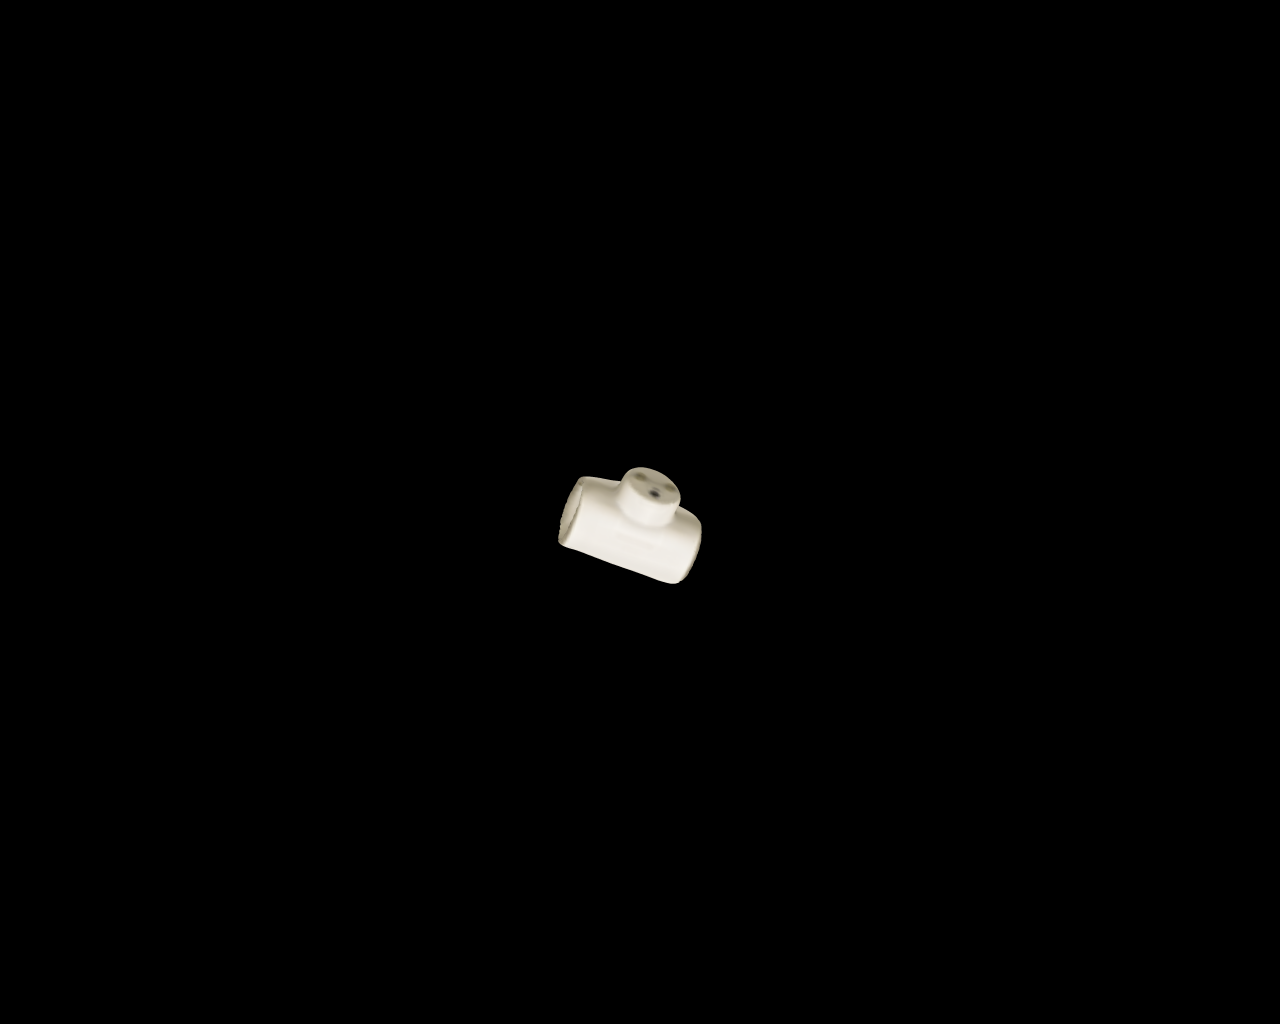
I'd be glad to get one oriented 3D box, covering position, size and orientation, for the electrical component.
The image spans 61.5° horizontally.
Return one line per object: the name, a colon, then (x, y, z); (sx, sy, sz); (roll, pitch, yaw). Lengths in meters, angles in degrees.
electrical component: (0.001, -0.003, 0.650); (0.077, 0.079, 0.043); (20, 31, -13)
